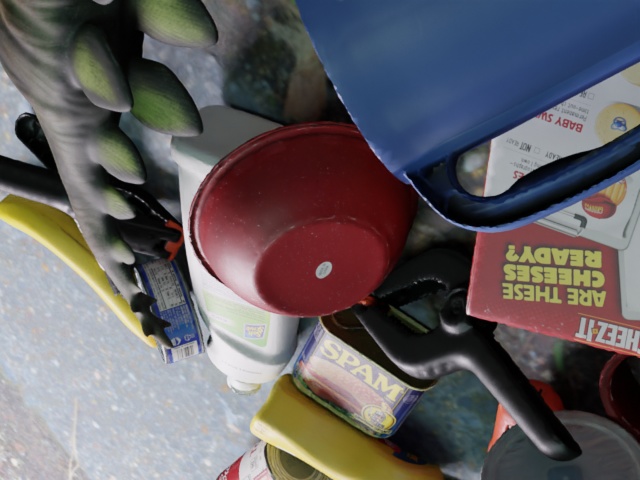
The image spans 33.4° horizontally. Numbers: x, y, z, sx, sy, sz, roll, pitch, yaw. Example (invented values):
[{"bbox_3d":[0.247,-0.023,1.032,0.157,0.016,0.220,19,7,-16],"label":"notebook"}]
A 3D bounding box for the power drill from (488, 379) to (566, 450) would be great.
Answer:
[{"bbox_3d":[0.209,0.198,0.787,0.188,0.057,0.184,17,136,18],"label":"power drill"}]

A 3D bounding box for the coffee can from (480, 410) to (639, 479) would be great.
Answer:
[{"bbox_3d":[0.163,0.192,0.685,0.103,0.102,0.140,8,137,27],"label":"coffee can"}]

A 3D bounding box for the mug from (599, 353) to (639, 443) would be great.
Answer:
[{"bbox_3d":[0.240,0.079,0.661,0.117,0.081,0.093,22,132,15],"label":"mug"}]

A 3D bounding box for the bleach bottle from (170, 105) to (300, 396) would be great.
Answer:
[{"bbox_3d":[-0.061,0.024,0.819,0.103,0.068,0.251,21,133,16],"label":"bleach bottle"}]

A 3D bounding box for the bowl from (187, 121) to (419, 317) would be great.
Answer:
[{"bbox_3d":[-0.005,0.001,0.711,0.162,0.055,0.162,-8,135,-9],"label":"bowl"}]

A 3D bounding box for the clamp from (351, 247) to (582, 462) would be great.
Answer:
[{"bbox_3d":[0.102,0.060,0.706,0.210,0.164,0.036,-6,153,43],"label":"clamp"}]

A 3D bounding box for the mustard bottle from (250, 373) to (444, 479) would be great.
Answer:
[{"bbox_3d":[0.038,0.180,0.862,0.191,0.058,0.096,32,171,6],"label":"mustard bottle"}]

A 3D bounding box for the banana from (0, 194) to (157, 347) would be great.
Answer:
[{"bbox_3d":[-0.205,0.016,0.920,0.198,0.037,0.070,39,152,1],"label":"banana"}]

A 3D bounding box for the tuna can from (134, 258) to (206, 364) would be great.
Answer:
[{"bbox_3d":[-0.122,0.056,0.865,0.086,0.033,0.086,162,90,-77],"label":"tuna can"}]

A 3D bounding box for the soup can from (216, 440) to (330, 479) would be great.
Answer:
[{"bbox_3d":[-0.043,0.213,0.944,0.068,0.068,0.102,42,133,-3],"label":"soup can"}]

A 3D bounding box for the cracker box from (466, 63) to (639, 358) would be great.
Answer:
[{"bbox_3d":[0.178,-0.049,0.573,0.164,0.072,0.214,13,110,24],"label":"cracker box"}]

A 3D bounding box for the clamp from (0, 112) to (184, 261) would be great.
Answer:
[{"bbox_3d":[-0.184,-0.043,0.836,0.171,0.120,0.039,29,118,-17],"label":"clamp"}]

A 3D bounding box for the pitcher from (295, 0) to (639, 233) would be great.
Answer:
[{"bbox_3d":[0.118,-0.121,0.469,0.243,0.145,0.149,-24,124,17],"label":"pitcher"}]

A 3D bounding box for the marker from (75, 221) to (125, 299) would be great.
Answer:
[{"bbox_3d":[-0.187,-0.006,0.881,0.020,0.020,0.121,-26,93,41],"label":"marker"}]

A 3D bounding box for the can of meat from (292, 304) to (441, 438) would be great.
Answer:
[{"bbox_3d":[0.035,0.095,0.817,0.102,0.057,0.084,33,137,6],"label":"can of meat"}]
